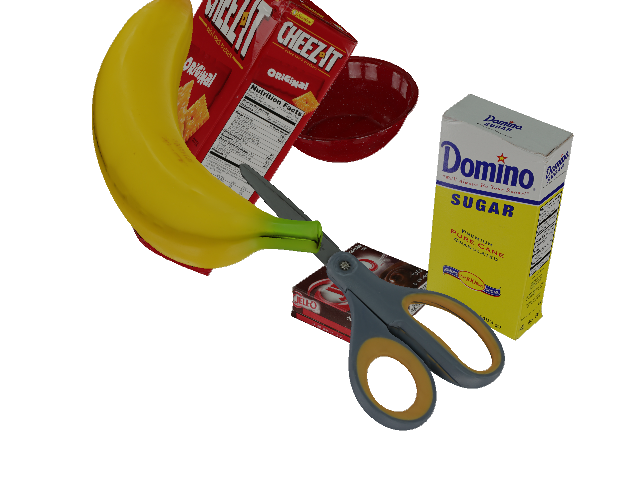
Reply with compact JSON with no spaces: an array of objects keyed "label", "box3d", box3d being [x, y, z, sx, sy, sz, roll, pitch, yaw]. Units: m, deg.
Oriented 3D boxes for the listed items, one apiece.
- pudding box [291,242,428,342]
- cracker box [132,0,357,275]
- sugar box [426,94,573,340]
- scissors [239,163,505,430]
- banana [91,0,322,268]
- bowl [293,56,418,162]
[{"label":"pudding box","box3d":[0.040,0.051,1.001,0.090,0.039,0.113,23,33,27]},{"label":"cracker box","box3d":[-0.080,-0.105,0.839,0.072,0.214,0.164,25,16,-30]},{"label":"sugar box","box3d":[0.134,-0.016,0.827,0.093,0.176,0.048,27,47,31]},{"label":"scissors","box3d":[0.009,0.035,0.617,0.202,0.096,0.016,31,-28,14]},{"label":"banana","box3d":[-0.065,-0.048,0.462,0.069,0.037,0.198,-10,45,-19]},{"label":"bowl","box3d":[0.023,-0.130,1.121,0.162,0.055,0.162,-4,40,3]}]
